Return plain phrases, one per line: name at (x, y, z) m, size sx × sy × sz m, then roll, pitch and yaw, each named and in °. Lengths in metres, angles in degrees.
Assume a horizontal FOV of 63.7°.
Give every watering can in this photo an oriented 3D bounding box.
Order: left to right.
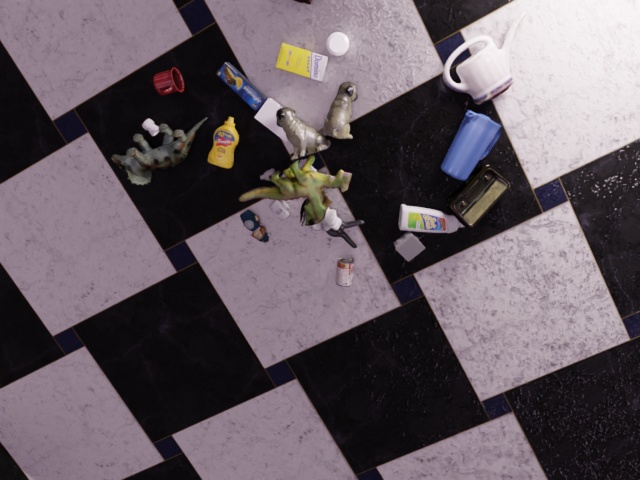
watering can at (0.610, -0.626, 1.819) m, size 0.346 × 0.222 × 0.105 m, roll -31°, pitch 12°, yaw 11°

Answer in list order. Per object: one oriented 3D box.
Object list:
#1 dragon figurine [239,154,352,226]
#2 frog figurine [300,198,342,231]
dragon figurine at (-0.072, -0.161, 1.887) m, size 0.408 × 0.242 × 0.123 m, roll -30°, pitch 4°, yaw 12°
frog figurine at (0.006, -0.101, 1.998) m, size 0.159 × 0.137 × 0.123 m, roll 12°, pitch 1°, yaw -15°
